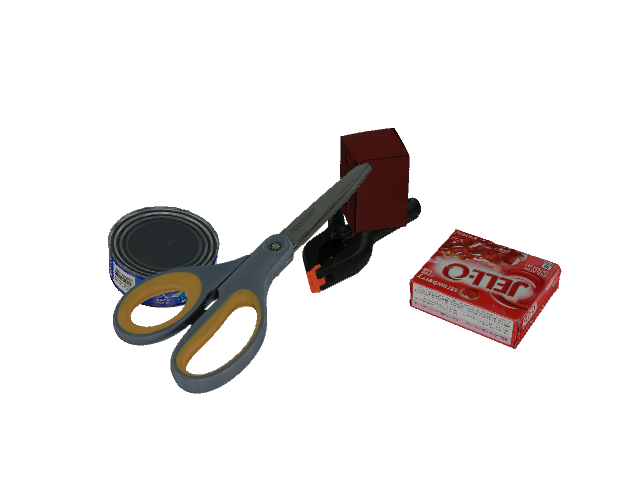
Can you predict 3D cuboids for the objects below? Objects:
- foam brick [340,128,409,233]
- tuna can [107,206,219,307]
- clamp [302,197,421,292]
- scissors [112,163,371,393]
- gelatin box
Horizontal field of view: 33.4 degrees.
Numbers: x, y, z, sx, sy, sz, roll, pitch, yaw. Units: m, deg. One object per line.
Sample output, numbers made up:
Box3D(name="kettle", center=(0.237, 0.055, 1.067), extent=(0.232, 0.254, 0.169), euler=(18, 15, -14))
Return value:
Box3D(name="foam brick", center=(0.048, -0.054, 0.967), extent=(0.051, 0.078, 0.053), euler=(-7, 33, -10))
Box3D(name="tuna can", center=(-0.123, 0.013, 0.837), extent=(0.086, 0.034, 0.086), euler=(5, 40, -5))
Box3D(name="clamp", center=(0.041, -0.003, 1.211), extent=(0.120, 0.039, 0.171), euler=(-5, 36, 28))
Box3D(name="scissors", center=(-0.047, 0.008, 0.624), extent=(0.096, 0.016, 0.201), euler=(11, 44, 18))
Box3D(name="gelatin box", center=(0.121, 0.033, 0.788), extent=(0.089, 0.030, 0.073), euler=(21, 43, 27))
